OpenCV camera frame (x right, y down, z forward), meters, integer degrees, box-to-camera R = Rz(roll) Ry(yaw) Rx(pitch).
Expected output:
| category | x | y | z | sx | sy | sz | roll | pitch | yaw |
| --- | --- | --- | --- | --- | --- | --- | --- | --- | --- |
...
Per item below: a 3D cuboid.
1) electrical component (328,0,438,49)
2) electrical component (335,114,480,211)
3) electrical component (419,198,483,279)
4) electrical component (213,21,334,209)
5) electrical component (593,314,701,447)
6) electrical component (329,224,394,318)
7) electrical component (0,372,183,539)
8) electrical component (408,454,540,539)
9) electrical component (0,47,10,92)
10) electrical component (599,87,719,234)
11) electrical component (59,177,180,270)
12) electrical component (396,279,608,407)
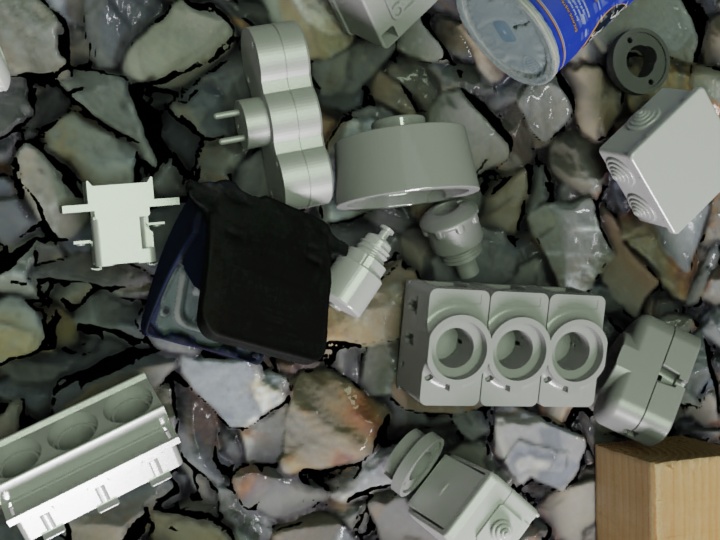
| category | x | y | z | sx | sy | sz | roll | pitch | yaw |
| --- | --- | --- | --- | --- | --- | --- | --- | --- | --- |
| electrical component | 0.020 | -0.241 | 0.793 | 0.108 | 0.056 | 0.108 | -46 | 140 | -12 |
| electrical component | 0.032 | -0.082 | 0.802 | 0.108 | 0.108 | 0.060 | -6 | 87 | -18 |
| electrical component | 0.077 | -0.023 | 0.851 | 0.048 | 0.048 | 0.062 | -30 | 117 | -15 |
| electrical component | -0.070 | -0.110 | 0.794 | 0.074 | 0.052 | 0.138 | -13 | 95 | -17 |
| electrical component | 0.233 | 0.089 | 0.887 | 0.059 | 0.053 | 0.095 | 25 | 70 | 4 |
| electrical component | 0.000 | 0.000 | 0.826 | 0.040 | 0.040 | 0.078 | 37 | 80 | -16 |
| electrical component | -0.191 | 0.132 | 0.751 | 0.121 | 0.078 | 0.063 | -25 | 128 | -16 |
| electrical component | 0.086 | 0.186 | 0.830 | 0.061 | 0.096 | 0.061 | 42 | 79 | -15 |
| electrical component | -0.273 | -0.137 | 0.731 | 0.062 | 0.048 | 0.048 | -21 | 98 | -10 |
| electrical component | 0.258 | -0.093 | 0.896 | 0.100 | 0.048 | 0.099 | -43 | 117 | -11 |
| electrical component | -0.171 | -0.033 | 0.769 | 0.081 | 0.042 | 0.063 | -6 | 96 | -17 |
| electrical component | 0.113 | 0.058 | 0.848 | 0.150 | 0.062 | 0.089 | 3 | 97 | -18 |
